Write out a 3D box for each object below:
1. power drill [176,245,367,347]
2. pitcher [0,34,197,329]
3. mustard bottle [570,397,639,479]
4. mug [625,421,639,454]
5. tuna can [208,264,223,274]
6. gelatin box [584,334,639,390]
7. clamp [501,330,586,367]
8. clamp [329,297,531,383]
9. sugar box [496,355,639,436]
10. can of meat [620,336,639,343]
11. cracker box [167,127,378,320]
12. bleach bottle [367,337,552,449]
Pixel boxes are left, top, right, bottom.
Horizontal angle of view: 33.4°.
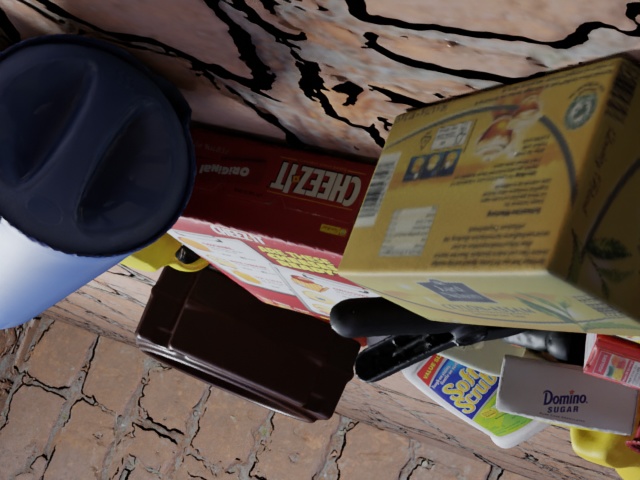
[{"bbox_3d":[-0.041,0.053,1.089,0.184,0.057,0.188,26,169,-33],"label":"power drill"},{"bbox_3d":[-0.193,-0.015,0.676,0.149,0.145,0.243,15,155,-26],"label":"pitcher"},{"bbox_3d":[0.296,0.174,0.965,0.058,0.096,0.191,8,163,43],"label":"mustard bottle"},{"bbox_3d":[0.294,0.133,0.827,0.093,0.081,0.117,16,167,20],"label":"mug"},{"bbox_3d":[-0.056,0.019,0.968,0.086,0.034,0.086,13,180,0],"label":"tuna can"},{"bbox_3d":[0.208,0.063,0.678,0.073,0.030,0.089,17,-153,8],"label":"gelatin box"},{"bbox_3d":[0.209,0.080,0.814,0.164,0.036,0.210,12,177,-13],"label":"clamp"},{"bbox_3d":[0.091,0.056,0.721,0.171,0.039,0.120,-10,160,-3],"label":"clamp"},{"bbox_3d":[0.186,0.117,0.792,0.093,0.048,0.176,8,175,17],"label":"sugar box"},{"bbox_3d":[0.175,0.024,0.606,0.084,0.057,0.102,17,168,21],"label":"can of meat"},{"bbox_3d":[-0.005,0.001,0.765,0.164,0.072,0.213,13,165,26],"label":"cracker box"},{"bbox_3d":[0.125,0.118,1.021,0.250,0.068,0.103,30,126,-32],"label":"bleach bottle"}]
